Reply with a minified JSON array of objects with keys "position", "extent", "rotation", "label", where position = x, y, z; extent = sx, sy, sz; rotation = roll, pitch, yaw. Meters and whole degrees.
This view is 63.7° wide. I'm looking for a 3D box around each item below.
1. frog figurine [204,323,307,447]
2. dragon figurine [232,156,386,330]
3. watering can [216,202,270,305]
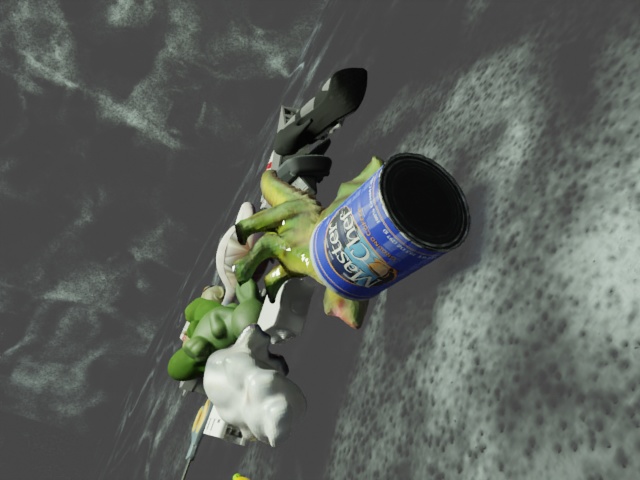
[{"position":[-0.081,0.200,0.641],"extent":[0.162,0.123,0.134],"rotation":[-114,19,-59],"label":"frog figurine"},{"position":[0.002,-0.037,0.741],"extent":[0.241,0.120,0.420],"rotation":[-25,39,17],"label":"dragon figurine"},{"position":[-0.194,0.079,1.205],"extent":[0.224,0.104,0.349],"rotation":[174,108,-71],"label":"watering can"}]
